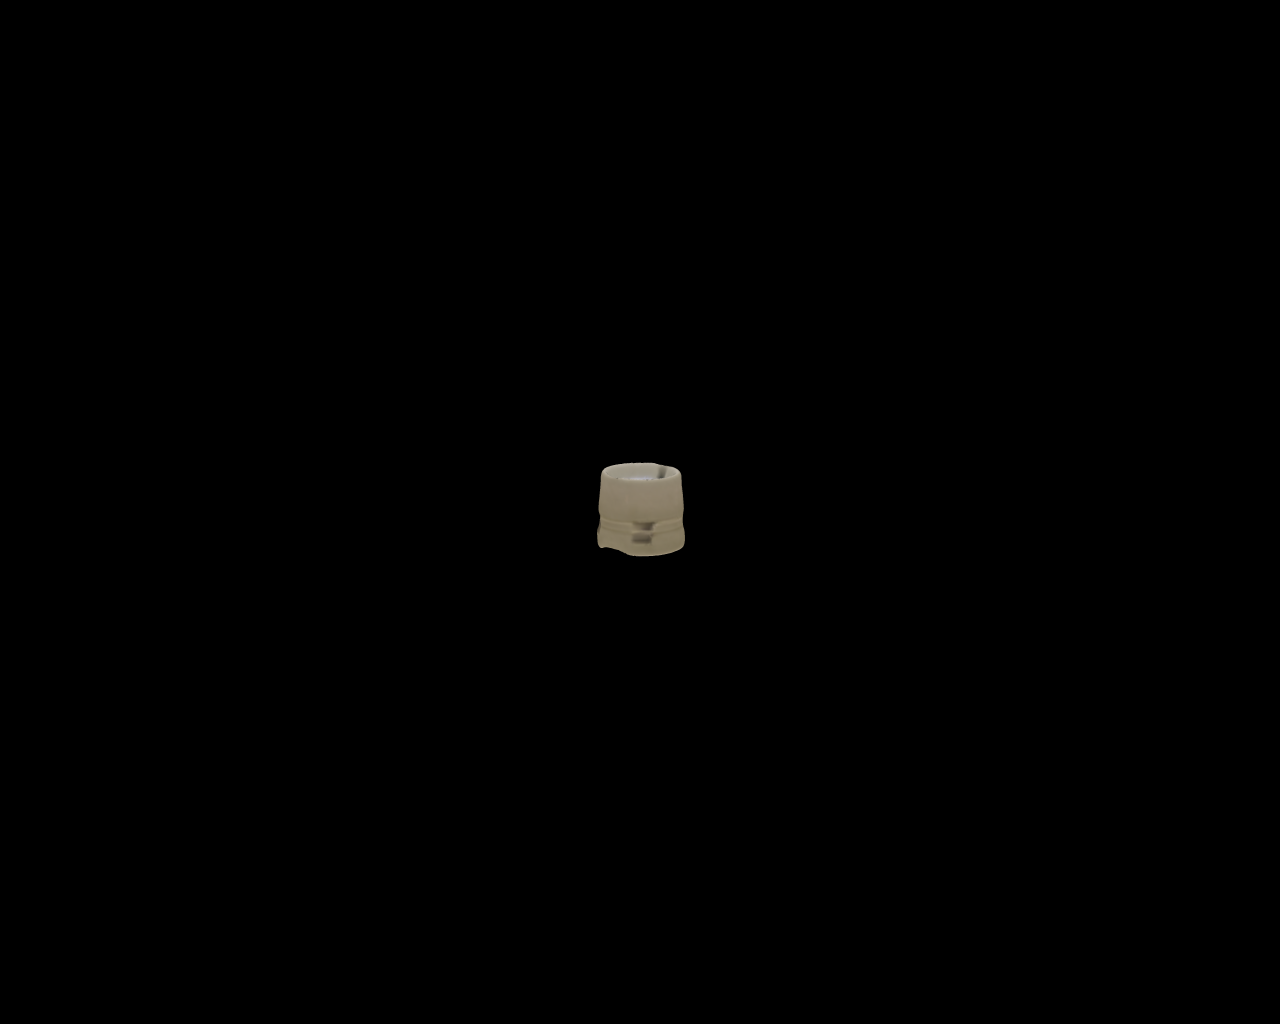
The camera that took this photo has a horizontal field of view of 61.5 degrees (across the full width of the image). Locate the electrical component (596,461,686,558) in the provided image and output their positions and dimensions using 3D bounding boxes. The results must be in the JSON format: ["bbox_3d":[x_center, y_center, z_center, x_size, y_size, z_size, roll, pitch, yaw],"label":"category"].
[{"bbox_3d":[0.001,-0.003,0.650,0.055,0.047,0.055,0,15,0],"label":"electrical component"}]
